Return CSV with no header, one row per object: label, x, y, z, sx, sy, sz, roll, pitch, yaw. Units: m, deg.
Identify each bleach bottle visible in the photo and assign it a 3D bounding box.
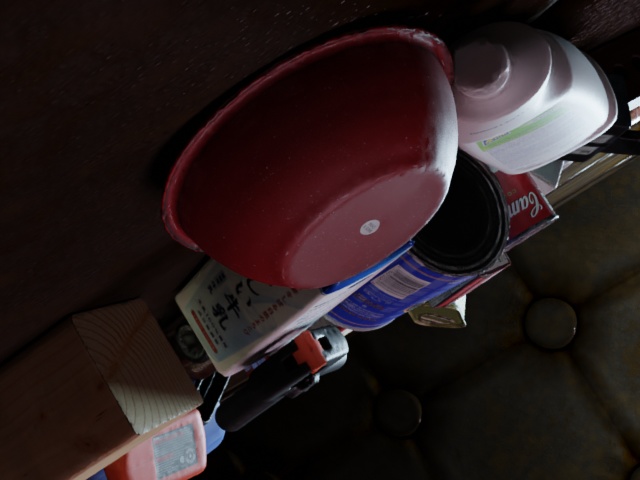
bleach bottle,0.123,-0.091,0.650,0.103,0.068,0.250,-30,171,15

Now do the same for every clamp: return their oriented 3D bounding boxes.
clamp,-0.029,0.104,0.802,0.120,0.039,0.171,-37,169,-9
clamp,-0.089,0.108,1.020,0.164,0.036,0.210,-50,-170,-18

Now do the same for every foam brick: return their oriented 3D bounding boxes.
foam brick,0.249,-0.135,0.883,0.078,0.053,0.051,-28,171,-26

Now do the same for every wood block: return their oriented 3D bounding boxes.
wood block,-0.198,0.135,0.744,0.206,0.090,0.090,-35,172,21

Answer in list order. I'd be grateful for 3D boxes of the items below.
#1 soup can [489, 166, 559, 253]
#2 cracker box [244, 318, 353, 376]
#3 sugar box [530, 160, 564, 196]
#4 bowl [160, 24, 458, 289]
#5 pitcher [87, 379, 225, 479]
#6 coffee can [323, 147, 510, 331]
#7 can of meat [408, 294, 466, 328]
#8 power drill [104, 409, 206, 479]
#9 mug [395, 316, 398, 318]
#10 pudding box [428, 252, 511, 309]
soup can,0.127,-0.042,0.817,0.068,0.102,0.068,-30,172,-5
cracker box,0.005,0.089,1.292,0.213,0.072,0.164,-30,173,-16
sugar box,0.148,-0.050,0.942,0.176,0.048,0.093,-46,-164,53
bowl,0.008,-0.025,0.507,0.162,0.055,0.162,-27,156,-13
pitcher,-0.215,0.229,1.132,0.242,0.149,0.145,-29,136,-39
coffee can,0.056,0.000,0.781,0.102,0.103,0.141,-26,174,-33
can of meat,0.126,0.042,1.130,0.057,0.084,0.102,3,164,15
power drill,-0.204,0.179,0.897,0.188,0.057,0.184,-3,-174,36
mug,0.076,0.018,1.040,0.081,0.093,0.117,-38,179,14
pudding box,0.102,-0.008,0.900,0.039,0.113,0.090,-23,169,-28
